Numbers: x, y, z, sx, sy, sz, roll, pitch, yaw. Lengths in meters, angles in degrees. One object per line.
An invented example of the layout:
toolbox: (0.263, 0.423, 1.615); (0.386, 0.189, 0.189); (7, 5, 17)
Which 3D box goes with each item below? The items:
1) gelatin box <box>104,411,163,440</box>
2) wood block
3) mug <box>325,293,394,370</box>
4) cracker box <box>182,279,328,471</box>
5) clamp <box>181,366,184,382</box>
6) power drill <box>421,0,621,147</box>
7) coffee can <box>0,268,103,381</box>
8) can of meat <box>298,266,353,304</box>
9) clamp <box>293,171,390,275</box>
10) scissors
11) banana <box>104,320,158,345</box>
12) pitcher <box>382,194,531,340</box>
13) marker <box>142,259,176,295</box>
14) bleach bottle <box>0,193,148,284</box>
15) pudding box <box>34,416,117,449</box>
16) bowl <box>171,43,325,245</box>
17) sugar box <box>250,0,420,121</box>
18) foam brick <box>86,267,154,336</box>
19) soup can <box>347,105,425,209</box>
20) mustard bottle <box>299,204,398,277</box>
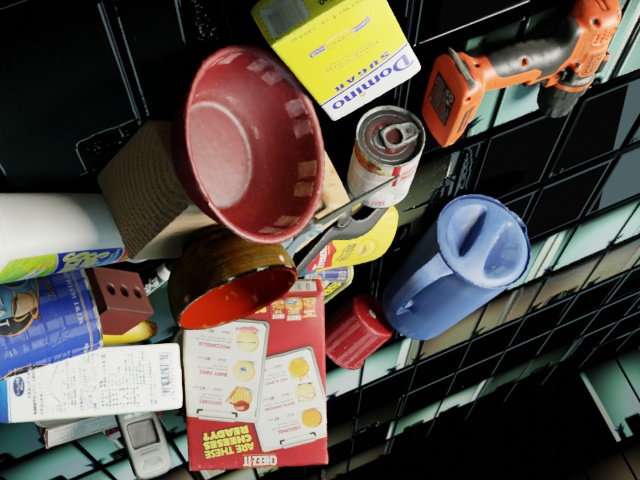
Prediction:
gelatin box: (-0.253, 0.201, 1.376); (0.073, 0.089, 0.030); (-27, 158, 3)
wood block: (-0.082, -0.044, 0.966); (0.205, 0.090, 0.091); (-2, 150, -48)
mug: (0.058, 0.127, 1.580); (0.082, 0.093, 0.117); (-44, -176, 30)
cracker box: (-0.076, 0.154, 1.239); (0.164, 0.214, 0.072); (-2, -165, -3)
clamp: (-0.250, 0.199, 1.450); (0.210, 0.036, 0.164); (-32, 161, 18)
power drill: (0.196, -0.158, 1.064); (0.187, 0.057, 0.184); (-23, 156, -15)
coffee can: (-0.288, 0.076, 1.002); (0.140, 0.103, 0.103); (-17, 159, -21)
can of meat: (-0.024, 0.048, 1.316); (0.083, 0.057, 0.102); (2, 146, -48)
clamp: (0.010, -0.037, 1.140); (0.171, 0.039, 0.120); (-32, 133, -27)
scissors: (-0.012, -0.003, 0.997); (0.202, 0.016, 0.096); (-25, 163, 2)
banana: (-0.260, 0.101, 1.165); (0.070, 0.037, 0.197); (13, -175, 27)
pitcher: (0.166, 0.052, 1.451); (0.149, 0.145, 0.243); (16, 150, -12)
marker: (-0.185, 0.046, 1.173); (0.121, 0.020, 0.020); (-36, 158, 27)
bleach bottle: (-0.205, -0.008, 0.948); (0.250, 0.068, 0.103); (-7, 163, -44)
pudding box: (-0.298, 0.199, 1.309); (0.113, 0.090, 0.039); (-16, 130, -27)
bowl: (-0.067, -0.073, 0.857); (0.055, 0.162, 0.161); (-10, 173, 39)
sugar box: (0.019, -0.160, 0.861); (0.093, 0.048, 0.176); (-29, 159, 9)
foam brick: (-0.224, 0.066, 1.125); (0.051, 0.053, 0.078); (-34, 159, 21)
soup can: (0.065, -0.082, 1.079); (0.068, 0.068, 0.102); (-21, 160, -13)
mustard bottle: (-0.008, 0.002, 1.214); (0.191, 0.058, 0.096); (-12, 149, -31)
